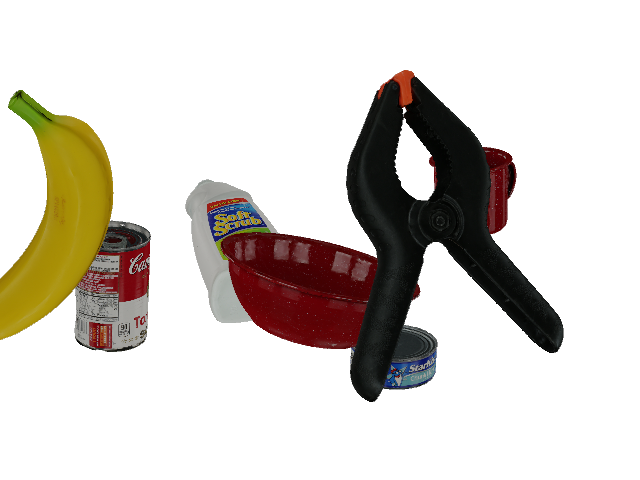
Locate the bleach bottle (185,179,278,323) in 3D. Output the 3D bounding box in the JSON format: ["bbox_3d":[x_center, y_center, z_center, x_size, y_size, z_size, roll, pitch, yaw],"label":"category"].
[{"bbox_3d":[-0.103,-0.003,1.180,0.102,0.068,0.251,-7,29,-19],"label":"bleach bottle"}]

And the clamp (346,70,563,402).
[{"bbox_3d":[0.050,0.000,0.566,0.120,0.171,0.039,-22,-1,-21],"label":"clamp"}]

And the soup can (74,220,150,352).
[{"bbox_3d":[-0.189,0.042,0.965,0.068,0.102,0.068,4,21,-2],"label":"soup can"}]

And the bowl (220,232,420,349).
[{"bbox_3d":[-0.005,0.043,0.844,0.162,0.055,0.162,12,13,-3],"label":"bowl"}]

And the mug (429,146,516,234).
[{"bbox_3d":[0.181,-0.058,1.222,0.117,0.081,0.093,-21,27,-36],"label":"mug"}]

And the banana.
[{"bbox_3d":[-0.164,-0.003,0.631,0.069,0.198,0.037,19,36,-10],"label":"banana"}]

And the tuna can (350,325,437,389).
[{"bbox_3d":[0.072,0.114,1.052,0.086,0.034,0.086,0,19,0],"label":"tuna can"}]
